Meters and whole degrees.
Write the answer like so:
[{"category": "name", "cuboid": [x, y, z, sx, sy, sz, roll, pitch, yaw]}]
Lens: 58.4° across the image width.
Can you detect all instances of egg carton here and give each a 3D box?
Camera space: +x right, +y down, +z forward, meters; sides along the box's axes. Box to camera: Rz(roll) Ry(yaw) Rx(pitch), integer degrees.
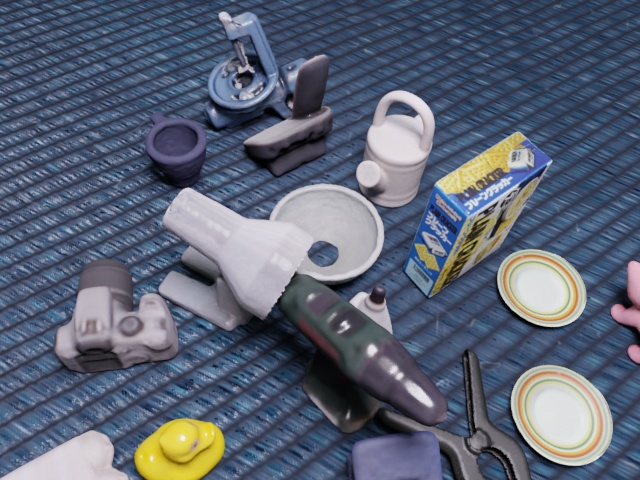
[{"category": "egg carton", "cuboid": [-0.291, 0.290, 0.634, 0.150, 0.069, 0.107, -28, 64, -21]}]

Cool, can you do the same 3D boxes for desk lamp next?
[{"category": "desk lamp", "cuboid": [-0.115, 0.032, 0.730, 0.203, 0.213, 0.118, 24, 58, 10]}]

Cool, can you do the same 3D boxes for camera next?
[{"category": "camera", "cuboid": [-0.265, 0.089, 0.747, 0.143, 0.101, 0.136, -6, 58, -9]}]

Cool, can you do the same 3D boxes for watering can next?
[{"category": "watering can", "cuboid": [0.117, -0.139, 0.872, 0.101, 0.194, 0.173, 14, 57, 4]}]

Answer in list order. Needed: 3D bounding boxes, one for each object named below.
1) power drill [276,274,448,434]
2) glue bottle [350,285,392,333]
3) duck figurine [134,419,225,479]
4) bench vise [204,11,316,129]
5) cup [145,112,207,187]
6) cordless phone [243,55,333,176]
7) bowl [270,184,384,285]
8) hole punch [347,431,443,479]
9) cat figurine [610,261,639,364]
[{"category": "power drill", "cuboid": [0.039, 0.150, 0.670, 0.076, 0.208, 0.229, -38, 67, -25]}, {"category": "glue bottle", "cuboid": [0.062, 0.101, 0.725, 0.078, 0.173, 0.037, 39, 62, 19]}, {"category": "duck figurine", "cuboid": [-0.166, 0.240, 0.667, 0.105, 0.086, 0.077, -12, 59, -12]}, {"category": "bench vise", "cuboid": [-0.096, -0.291, 0.937, 0.208, 0.220, 0.121, -32, 65, -23]}, {"category": "cup", "cuboid": [-0.228, -0.137, 0.900, 0.092, 0.095, 0.117, -32, 65, -23]}, {"category": "cordless phone", "cuboid": [-0.048, -0.205, 0.906, 0.148, 0.185, 0.094, -34, 66, -23]}, {"category": "bowl", "cuboid": [0.008, 0.003, 0.842, 0.167, 0.075, 0.167, 2, 57, -3]}, {"category": "hole punch", "cuboid": [0.091, 0.280, 0.661, 0.109, 0.091, 0.101, -6, 58, -8]}, {"category": "cat figurine", "cuboid": [0.468, 0.095, 0.798, 0.067, 0.118, 0.127, -7, 58, -9]}]
